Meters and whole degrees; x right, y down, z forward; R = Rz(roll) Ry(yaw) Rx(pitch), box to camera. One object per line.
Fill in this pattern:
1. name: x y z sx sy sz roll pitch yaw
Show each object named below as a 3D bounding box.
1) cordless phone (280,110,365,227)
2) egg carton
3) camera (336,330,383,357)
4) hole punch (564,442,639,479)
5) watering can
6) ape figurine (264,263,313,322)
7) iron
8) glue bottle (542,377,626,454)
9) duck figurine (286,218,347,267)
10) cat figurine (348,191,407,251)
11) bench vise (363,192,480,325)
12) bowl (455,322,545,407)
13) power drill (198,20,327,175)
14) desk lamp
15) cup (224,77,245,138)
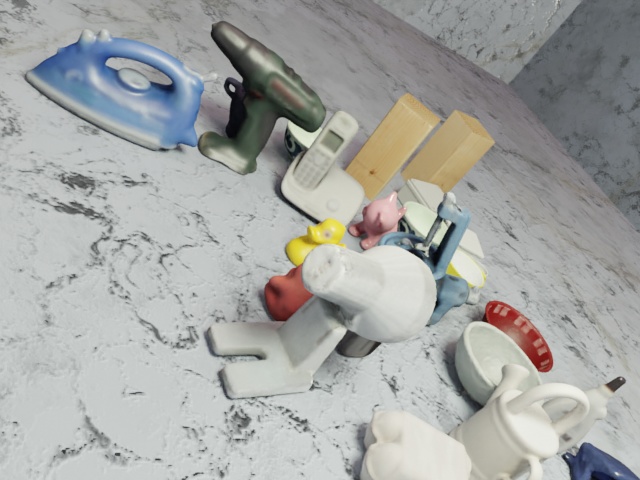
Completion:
1. cordless phone: 0.030 -0.122 1.006 0.148 0.185 0.094 32 31 -11
2. egg carton: 0.119 0.278 0.694 0.150 0.069 0.107 32 31 -12
3. camera: 0.081 0.093 0.863 0.137 0.100 0.143 14 39 -36
4. hole punch: 0.464 0.376 0.914 0.109 0.091 0.101 33 31 -11
5. watering can: 0.269 0.246 0.774 0.101 0.194 0.172 15 38 -34
6. ape figurine: -0.031 0.067 0.786 0.078 0.092 0.076 31 31 -13
7. iron: -0.289 -0.244 0.866 0.259 0.141 0.118 20 36 -29
8. glue bottle: 0.422 0.272 0.924 0.078 0.173 0.037 45 31 10
9. duck figurine: 0.008 0.003 0.917 0.105 0.086 0.077 10 41 -39
10. cat figurine: 0.118 -0.039 1.058 0.128 0.117 0.067 -10 55 -52
11. bench vise: 0.192 0.026 0.954 0.208 0.219 0.121 20 35 -29
12. bowl: 0.278 0.220 0.934 0.168 0.074 0.167 27 33 -19
13. power drill: -0.116 -0.221 0.956 0.230 0.208 0.075 25 33 -22
14. desk lamp: 0.010 0.089 0.682 0.204 0.213 0.117 6 44 -43
15. cup: -0.144 -0.232 1.052 0.118 0.095 0.092 40 31 2
